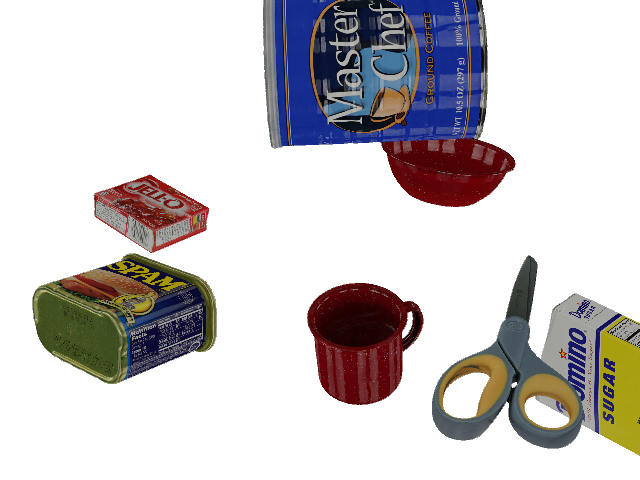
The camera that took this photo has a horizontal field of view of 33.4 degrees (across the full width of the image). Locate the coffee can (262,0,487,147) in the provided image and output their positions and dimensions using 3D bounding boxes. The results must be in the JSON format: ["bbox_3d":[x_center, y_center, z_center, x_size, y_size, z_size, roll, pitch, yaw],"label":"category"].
[{"bbox_3d":[0.034,-0.116,0.716,0.140,0.103,0.103,-2,0,0],"label":"coffee can"}]

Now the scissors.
[{"bbox_3d":[0.139,0.069,0.679,0.096,0.016,0.201,19,36,26],"label":"scissors"}]

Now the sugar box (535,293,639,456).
[{"bbox_3d":[0.256,0.120,0.832,0.176,0.093,0.048,25,34,32],"label":"sugar box"}]

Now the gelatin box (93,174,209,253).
[{"bbox_3d":[-0.166,-0.028,1.045,0.089,0.030,0.073,30,35,31],"label":"gelatin box"}]

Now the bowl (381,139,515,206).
[{"bbox_3d":[0.149,-0.082,1.285,0.162,0.055,0.162,6,23,-3],"label":"bowl"}]

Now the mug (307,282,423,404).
[{"bbox_3d":[0.047,0.096,1.015,0.117,0.081,0.093,-24,42,-22],"label":"mug"}]

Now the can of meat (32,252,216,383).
[{"bbox_3d":[-0.138,0.053,0.744,0.102,0.057,0.083,17,25,37],"label":"can of meat"}]
